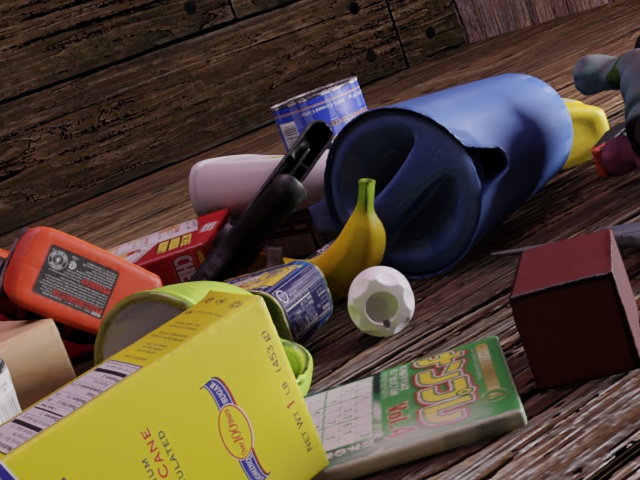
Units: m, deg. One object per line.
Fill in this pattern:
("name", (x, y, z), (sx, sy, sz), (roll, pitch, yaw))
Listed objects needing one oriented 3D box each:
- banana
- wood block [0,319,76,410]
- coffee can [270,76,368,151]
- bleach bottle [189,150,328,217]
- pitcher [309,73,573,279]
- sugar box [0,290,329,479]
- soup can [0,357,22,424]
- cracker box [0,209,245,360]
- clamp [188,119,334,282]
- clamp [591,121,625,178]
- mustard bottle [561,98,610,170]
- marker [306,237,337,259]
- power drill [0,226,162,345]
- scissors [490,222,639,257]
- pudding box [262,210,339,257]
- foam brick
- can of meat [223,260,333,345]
("banana", (-0.001, 0.017, 0.831), (0.037, 0.069, 0.198), (4, -20, -32))
("wood block", (-0.256, 0.132, 0.662), (0.205, 0.090, 0.091), (-28, 13, -40))
("coffee can", (0.016, -0.099, 1.188), (0.103, 0.140, 0.103), (-20, 10, 4))
("bleach bottle", (-0.038, -0.056, 1.047), (0.102, 0.068, 0.251), (-10, 5, -27))
("pitcher", (0.110, -0.064, 0.887), (0.149, 0.145, 0.242), (30, 31, 22))
("sugar box", (-0.083, 0.102, 0.444), (0.175, 0.093, 0.048), (-34, 21, -35))
("soup can", (-0.170, 0.118, 0.535), (0.068, 0.102, 0.068), (-19, 11, 4))
("cracker box", (-0.185, 0.049, 1.010), (0.214, 0.072, 0.164), (-18, 11, 7))
("clamp", (-0.060, -0.006, 0.866), (0.210, 0.036, 0.164), (-49, 6, 29))
("clamp", (0.307, -0.103, 0.940), (0.171, 0.039, 0.120), (-22, 10, -8))
("mustard bottle", (0.227, -0.112, 1.082), (0.096, 0.058, 0.191), (-19, 11, 6))
("marker", (0.007, 0.014, 0.965), (0.020, 0.020, 0.120), (-13, 13, 33))
("power drill", (-0.183, 0.045, 0.796), (0.184, 0.057, 0.188), (23, -16, -23))
("scissors", (0.190, 0.004, 0.680), (0.202, 0.016, 0.096), (-15, 12, 29))
("pudding box", (0.000, -0.018, 1.090), (0.090, 0.039, 0.113), (-11, 12, 44))
("foam brick", (0.130, 0.033, 0.539), (0.051, 0.053, 0.078), (-17, 10, 19))
("can of meat", (-0.050, 0.057, 0.752), (0.102, 0.057, 0.083), (-15, 10, 26))
